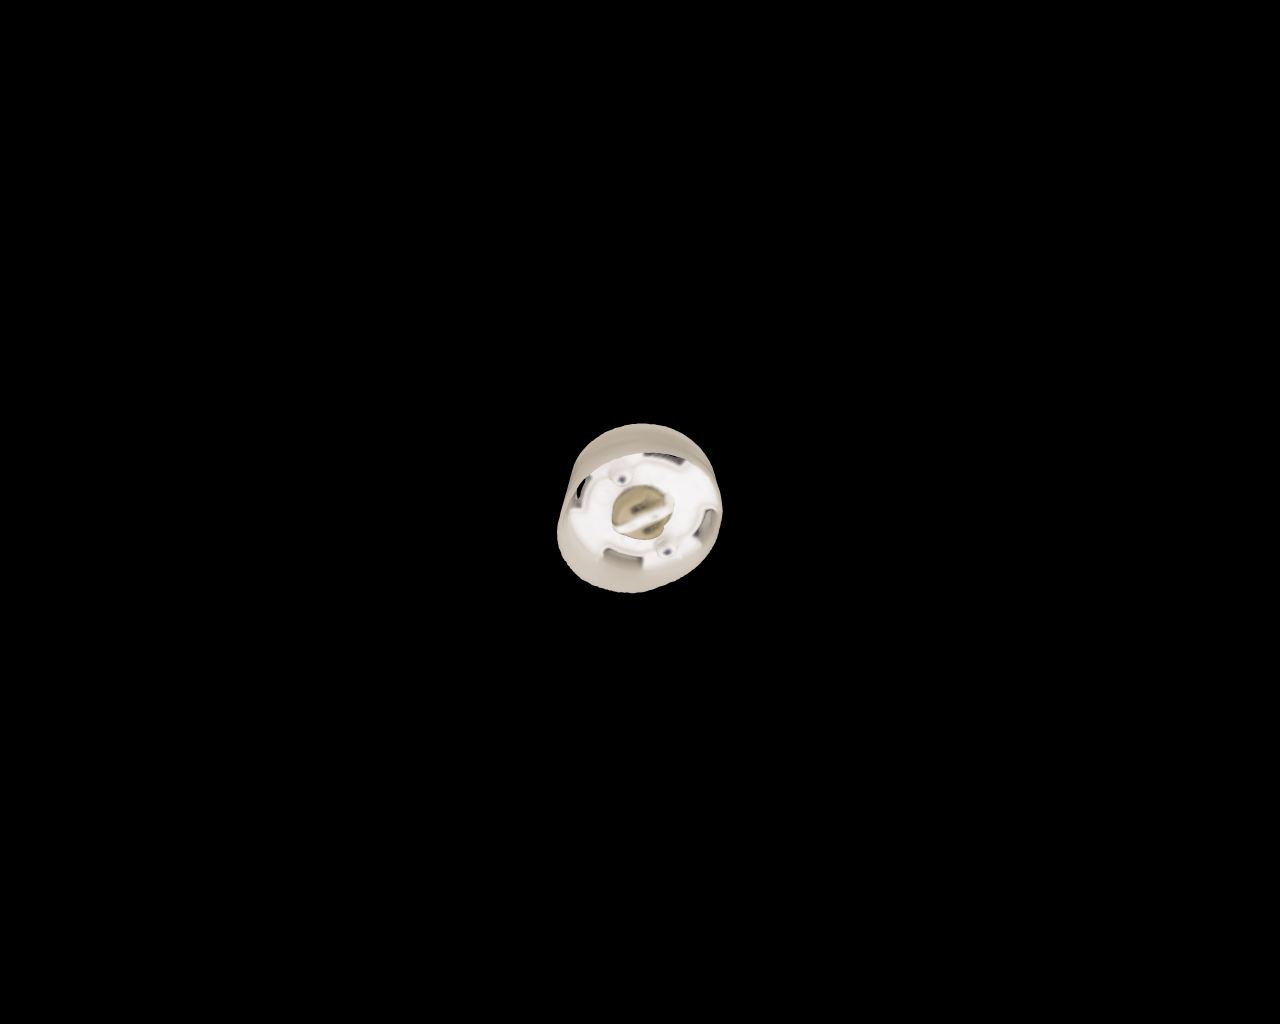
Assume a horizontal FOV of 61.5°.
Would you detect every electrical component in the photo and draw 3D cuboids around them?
[{"bbox_3d":[0.001,-0.003,0.650,0.099,0.099,0.064,0,36,0],"label":"electrical component"}]
